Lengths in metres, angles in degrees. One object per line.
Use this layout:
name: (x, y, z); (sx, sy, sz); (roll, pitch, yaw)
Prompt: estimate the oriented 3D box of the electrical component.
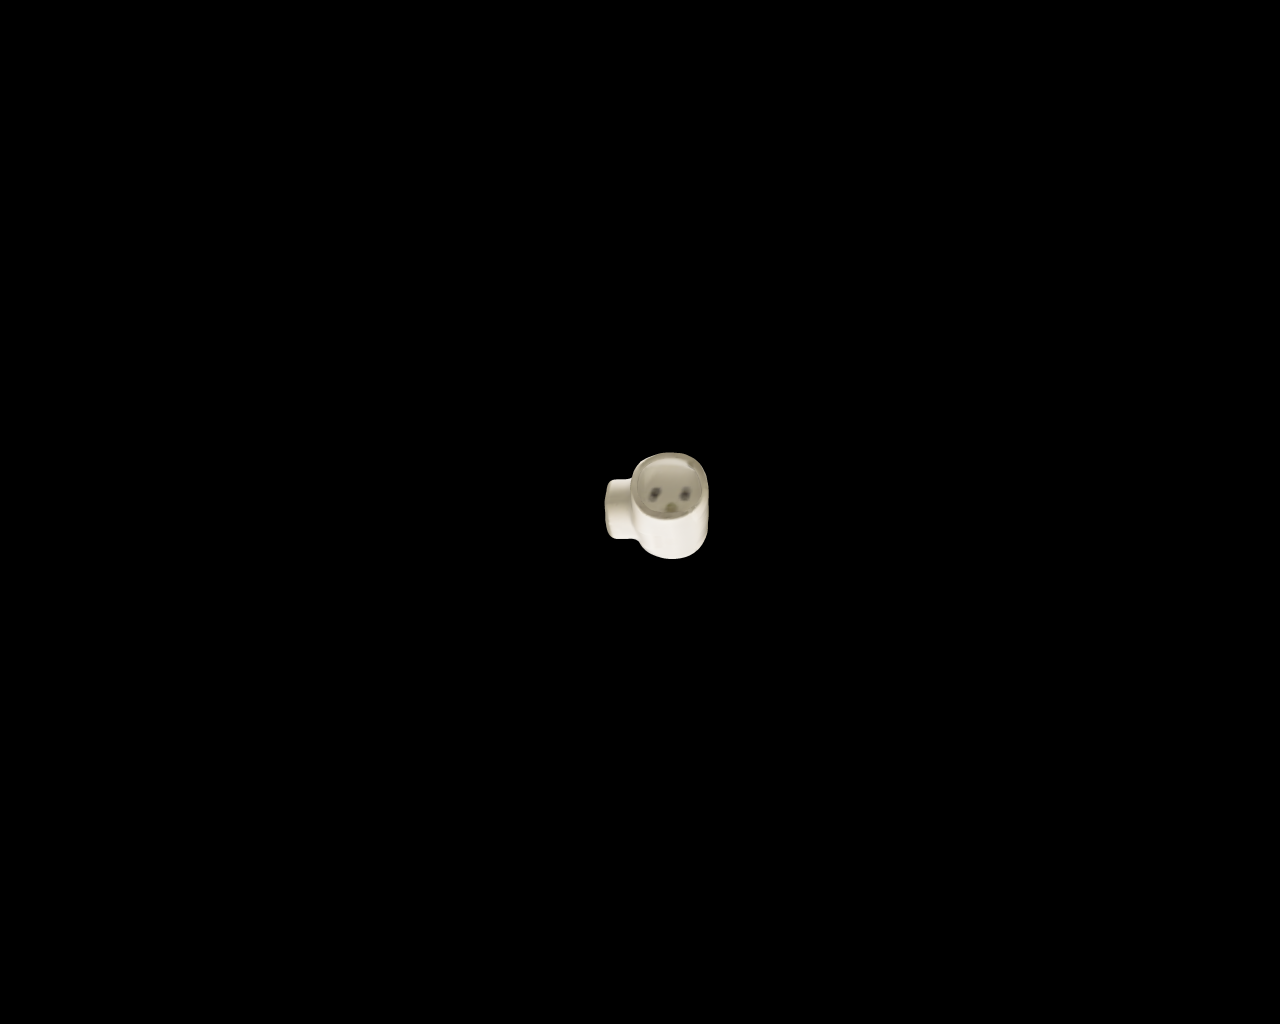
electrical component: (0.001, -0.003, 0.650); (0.079, 0.043, 0.077); (-1, -19, 3)
